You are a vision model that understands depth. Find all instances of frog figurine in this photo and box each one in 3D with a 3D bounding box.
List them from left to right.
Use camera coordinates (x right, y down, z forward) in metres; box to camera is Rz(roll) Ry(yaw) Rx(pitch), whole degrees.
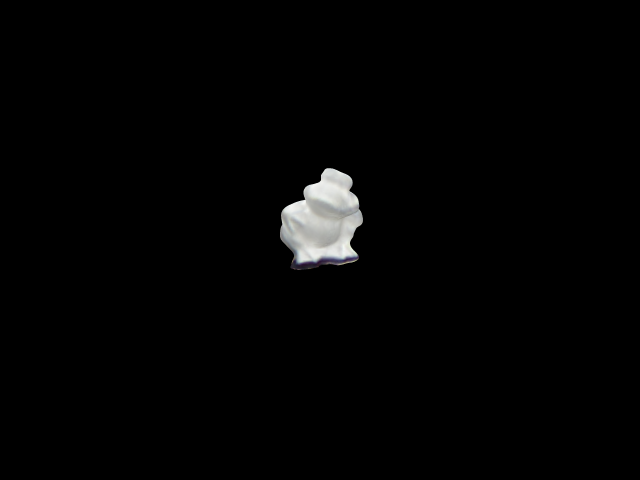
[{"bbox_3d":[0.003,-0.043,0.850,0.137,0.157,0.124,1,17,4],"label":"frog figurine"}]
